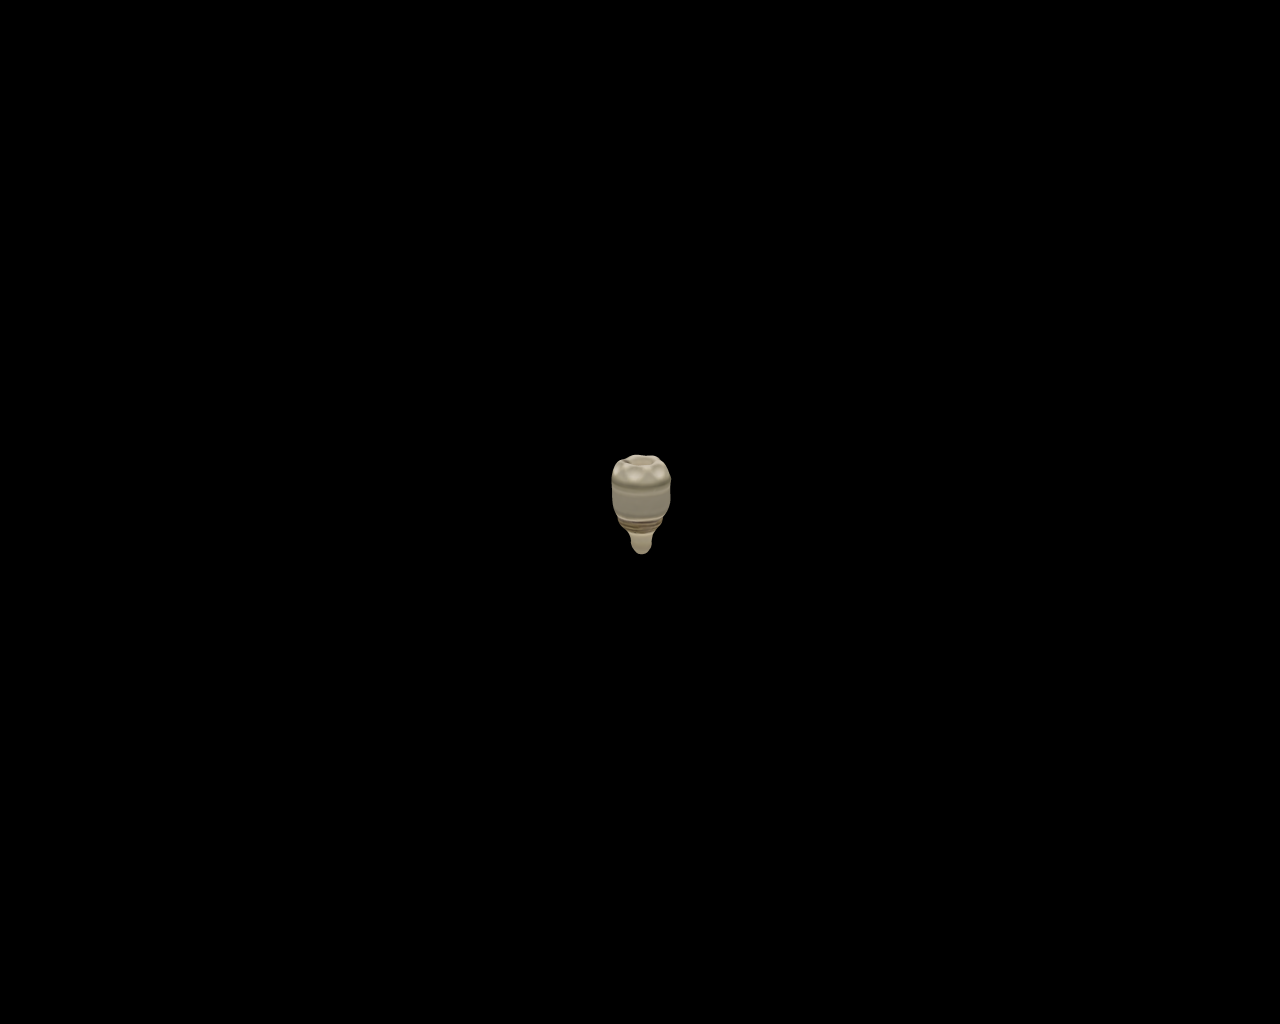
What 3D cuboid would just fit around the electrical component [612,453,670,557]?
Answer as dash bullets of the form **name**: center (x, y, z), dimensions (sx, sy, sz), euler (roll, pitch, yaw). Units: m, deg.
- **electrical component**: center (0.001, -0.003, 0.650), dimensions (0.035, 0.061, 0.035), euler (0, 21, 0)
